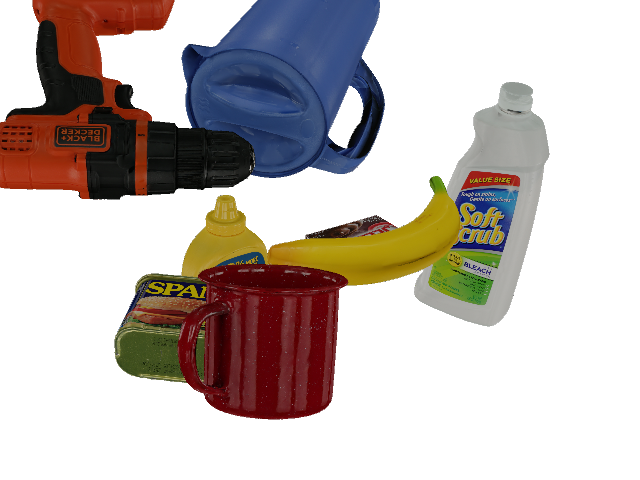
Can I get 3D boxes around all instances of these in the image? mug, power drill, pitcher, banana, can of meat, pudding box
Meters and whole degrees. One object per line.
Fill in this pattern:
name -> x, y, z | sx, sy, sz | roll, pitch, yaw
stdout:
mug -> -0.039, 0.063, 0.657 | 0.093, 0.081, 0.117 | 9, 10, 41
power drill -> -0.141, -0.115, 0.766 | 0.184, 0.187, 0.057 | 1, -33, -9
pitcher -> -0.015, -0.172, 1.017 | 0.145, 0.149, 0.242 | -1, 38, 23
banana -> 0.050, 0.002, 0.837 | 0.197, 0.037, 0.070 | -22, 45, -39
can of meat -> -0.119, 0.076, 0.913 | 0.102, 0.057, 0.084 | 5, 30, 5
pudding box -> 0.051, 0.010, 1.339 | 0.113, 0.039, 0.090 | -18, 28, -26

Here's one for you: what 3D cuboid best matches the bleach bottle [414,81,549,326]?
bleach bottle -> 0.161, -0.039, 1.047 | 0.103, 0.251, 0.068 | 22, 37, 21

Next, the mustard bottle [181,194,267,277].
mustard bottle -> -0.099, 0.042, 1.119 | 0.096, 0.192, 0.058 | -17, 33, -33
